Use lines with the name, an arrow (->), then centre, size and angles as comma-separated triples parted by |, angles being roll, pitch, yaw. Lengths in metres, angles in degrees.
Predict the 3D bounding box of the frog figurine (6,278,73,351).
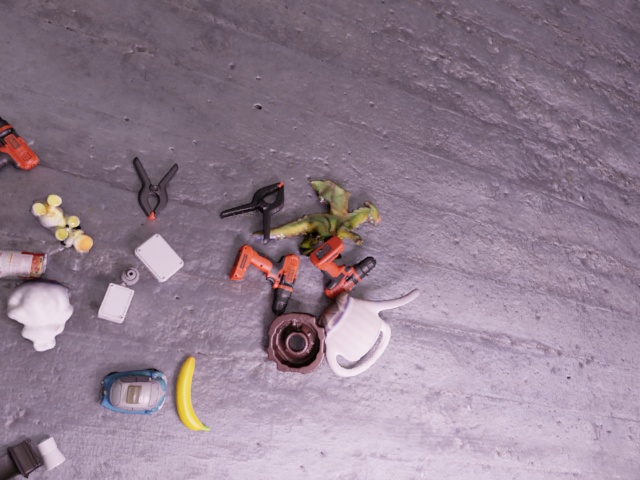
frog figurine -> -0.655, 0.174, 1.201 | 0.137, 0.121, 0.162 | 15, 60, -41

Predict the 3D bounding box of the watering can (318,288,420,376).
watering can -> 0.127, 0.234, 1.526 | 0.223, 0.104, 0.349 | 39, 84, -14

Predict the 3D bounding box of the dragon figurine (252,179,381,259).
dragon figurine -> 0.005, -0.080, 1.582 | 0.410, 0.119, 0.248 | 10, 57, -14
